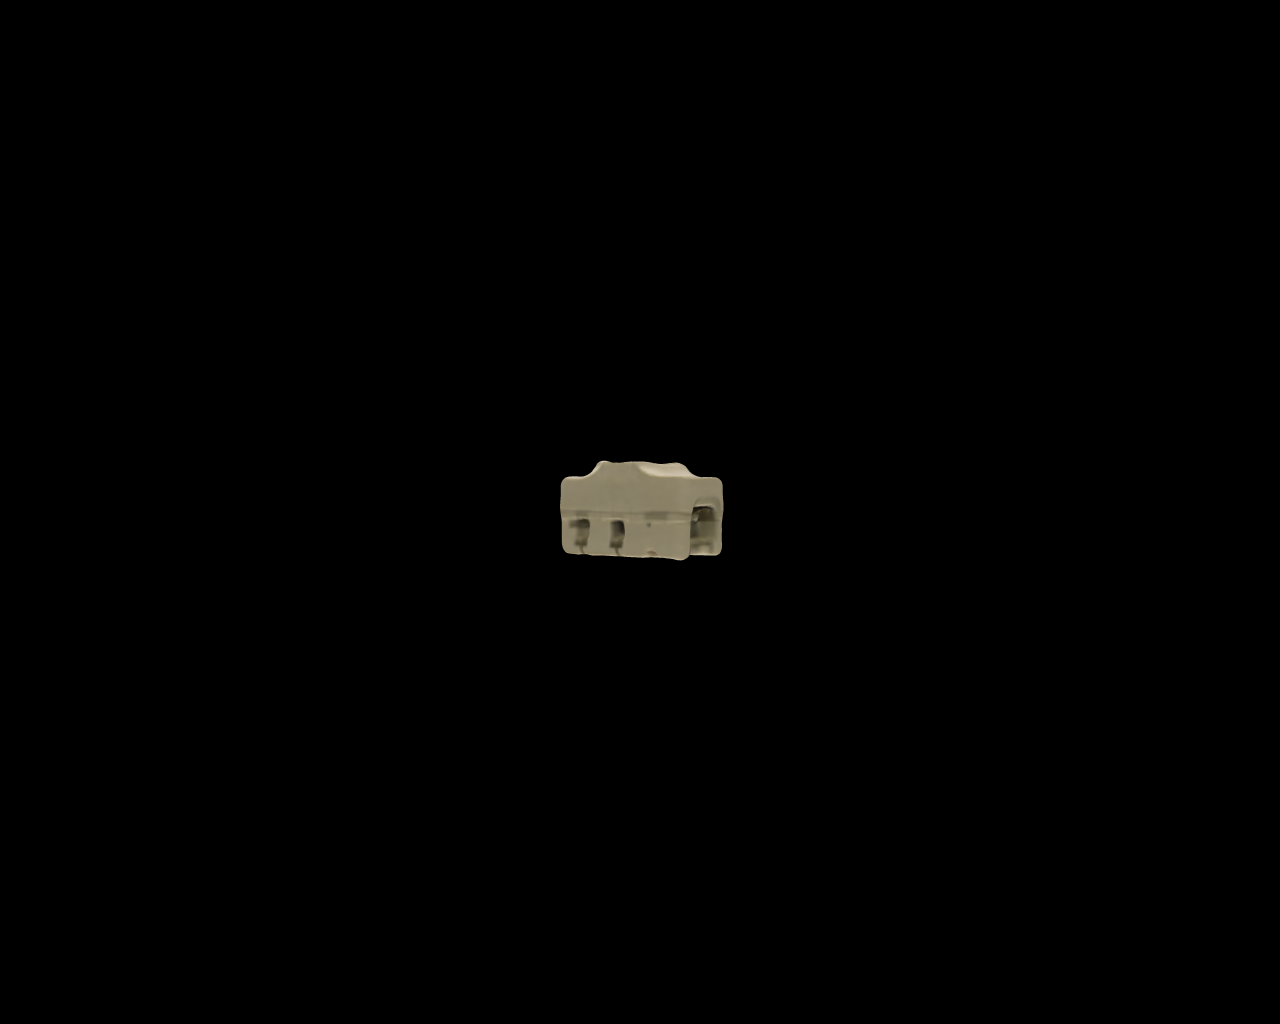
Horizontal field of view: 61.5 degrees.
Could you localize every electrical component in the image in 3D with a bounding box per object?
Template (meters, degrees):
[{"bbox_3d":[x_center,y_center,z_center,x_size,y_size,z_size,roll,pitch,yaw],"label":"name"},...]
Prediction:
[{"bbox_3d":[0.001,-0.003,0.650,0.089,0.055,0.050,1,3,34],"label":"electrical component"}]
